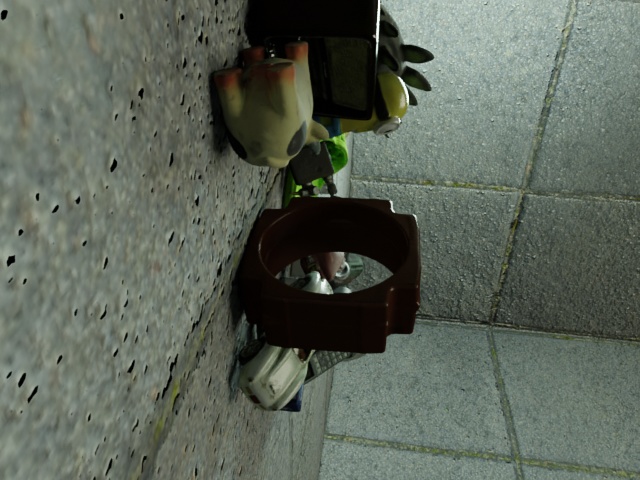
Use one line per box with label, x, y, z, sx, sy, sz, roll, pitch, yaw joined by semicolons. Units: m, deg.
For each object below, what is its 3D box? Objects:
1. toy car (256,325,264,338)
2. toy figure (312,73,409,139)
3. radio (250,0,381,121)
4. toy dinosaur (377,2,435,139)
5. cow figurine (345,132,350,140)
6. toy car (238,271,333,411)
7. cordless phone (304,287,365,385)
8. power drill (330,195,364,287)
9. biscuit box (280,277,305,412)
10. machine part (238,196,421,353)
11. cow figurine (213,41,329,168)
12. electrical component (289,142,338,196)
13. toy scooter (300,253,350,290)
toy car;-0.023;0.121;0.772;0.202;0.053;0.089;8;78;-61
toy figure;0.038;-0.194;0.782;0.082;0.180;0.089;-81;170;-49
radio;0.002;-0.216;0.628;0.229;0.131;0.073;67;29;-80
toy dinosaur;0.085;-0.285;0.899;0.105;0.198;0.471;-47;173;-1
cow figurine;0.017;-0.262;1.060;0.098;0.068;0.167;-41;149;-42
toy car;-0.032;0.119;0.669;0.073;0.056;0.202;58;42;-20
cordless phone;-0.014;0.172;0.937;0.089;0.184;0.146;22;-44;55
power drill;0.037;0.012;1.125;0.232;0.086;0.207;1;101;-60
biscuit box;-0.048;0.163;0.848;0.062;0.059;0.203;86;11;-61
machine part;0.016;0.035;0.640;0.201;0.201;0.087;-78;169;-53
cow figurine;-0.039;-0.126;0.534;0.195;0.086;0.127;-80;167;-62
electrical component;-0.019;-0.109;0.809;0.045;0.078;0.102;-134;-149;-78
toy scooter;-0.002;-0.003;0.940;0.135;0.075;0.184;50;29;-21
